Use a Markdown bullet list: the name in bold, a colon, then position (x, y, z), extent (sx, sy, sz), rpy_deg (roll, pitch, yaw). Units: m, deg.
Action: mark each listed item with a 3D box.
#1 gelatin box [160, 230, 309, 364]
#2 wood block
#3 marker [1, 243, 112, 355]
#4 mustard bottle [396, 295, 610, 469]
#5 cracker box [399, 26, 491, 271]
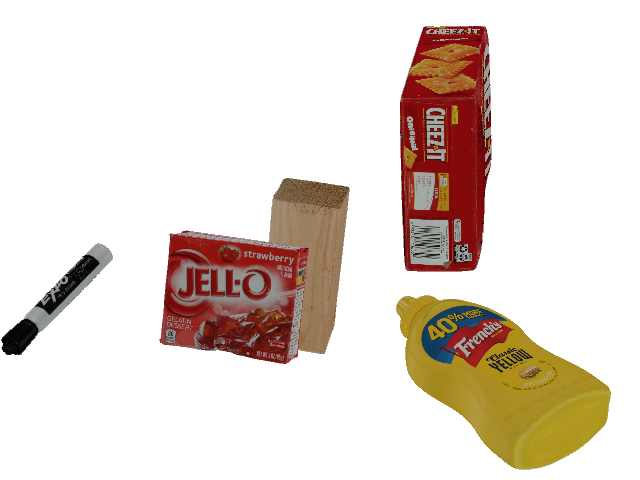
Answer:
- **gelatin box**: position (-0.056, 0.035, 0.685), extent (0.089, 0.073, 0.030), rpy_deg (8, 6, 14)
- **wood block**: position (-0.021, 0.033, 1.410), extent (0.090, 0.206, 0.090), rpy_deg (9, 23, 6)
- **marker**: position (-0.204, 0.046, 0.829), extent (0.020, 0.020, 0.121), rpy_deg (0, 37, 36)
- **mustard bottle**: position (0.122, 0.094, 0.821), extent (0.096, 0.058, 0.192), rpy_deg (-21, 36, -26)
- **cracker box**: position (0.120, -0.091, 0.987), extent (0.072, 0.164, 0.213), rpy_deg (1, 27, 11)
